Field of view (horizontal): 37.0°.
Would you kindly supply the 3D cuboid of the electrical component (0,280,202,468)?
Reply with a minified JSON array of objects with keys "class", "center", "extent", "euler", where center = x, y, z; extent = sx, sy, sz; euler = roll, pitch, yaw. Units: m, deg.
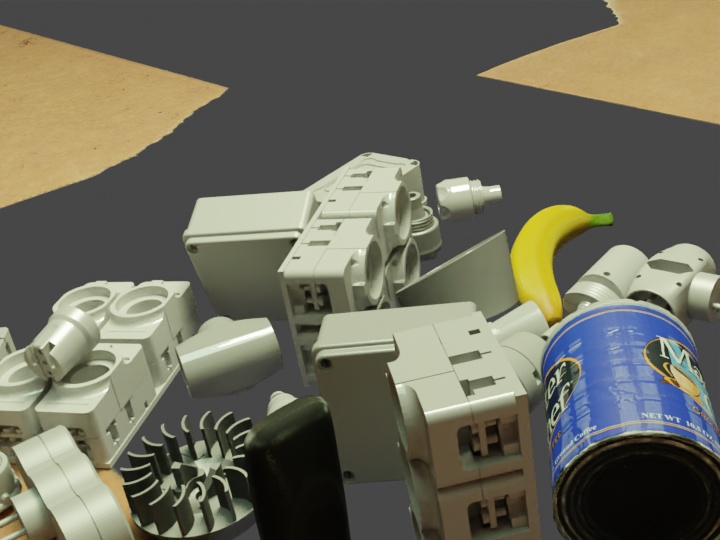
[{"class":"electrical component","center":[-0.215,0.075,0.874],"extent":[0.105,0.060,0.186],"euler":[-1,30,18]}]

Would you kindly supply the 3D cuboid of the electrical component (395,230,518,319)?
[{"class":"electrical component","center":[0.078,0.012,0.865],"extent":[0.099,0.064,0.099],"euler":[-18,7,2]}]

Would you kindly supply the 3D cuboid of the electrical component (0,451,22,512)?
[{"class":"electrical component","center":[-0.273,0.143,0.769],"extent":[0.048,0.062,0.048],"euler":[-8,28,4]}]

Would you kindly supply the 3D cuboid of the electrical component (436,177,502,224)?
[{"class":"electrical component","center":[0.106,-0.069,1.046],"extent":[0.062,0.043,0.043],"euler":[-8,28,2]}]

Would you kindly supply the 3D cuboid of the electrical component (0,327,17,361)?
[{"class":"electrical component","center":[-0.310,0.096,0.873],"extent":[0.050,0.055,0.089],"euler":[-10,28,2]}]

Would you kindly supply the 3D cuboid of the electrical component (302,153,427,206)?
[{"class":"electrical component","center":[0.004,-0.064,1.056],"extent":[0.078,0.057,0.113],"euler":[15,37,39]}]

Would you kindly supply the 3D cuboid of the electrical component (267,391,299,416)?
[{"class":"electrical component","center":[-0.048,0.111,0.771],"extent":[0.040,0.040,0.078],"euler":[-18,29,-13]}]

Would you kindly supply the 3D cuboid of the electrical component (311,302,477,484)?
[{"class":"electrical component","center":[0.031,0.083,0.724],"extent":[0.109,0.108,0.056],"euler":[-6,26,9]}]

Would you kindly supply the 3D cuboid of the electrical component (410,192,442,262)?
[{"class":"electrical component","center":[0.051,-0.041,0.992],"extent":[0.043,0.062,0.043],"euler":[-8,28,5]}]

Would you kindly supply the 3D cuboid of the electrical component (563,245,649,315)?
[{"class":"electrical component","center":[0.195,0.018,0.855],"extent":[0.043,0.043,0.081],"euler":[14,37,38]}]

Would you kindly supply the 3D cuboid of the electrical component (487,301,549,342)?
[{"class":"electrical component","center":[0.109,0.055,0.821],"extent":[0.065,0.044,0.044],"euler":[-20,29,-6]}]

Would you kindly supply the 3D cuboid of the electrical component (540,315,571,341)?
[{"class":"electrical component","center":[0.183,0.062,0.778],"extent":[0.077,0.043,0.079],"euler":[-19,29,-16]}]

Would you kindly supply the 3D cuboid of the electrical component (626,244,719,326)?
[{"class":"electrical component","center":[0.257,0.019,0.831],"extent":[0.079,0.043,0.077],"euler":[13,37,37]}]

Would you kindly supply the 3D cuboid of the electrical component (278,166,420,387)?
[{"class":"electrical component","center":[0.000,0.000,0.889],"extent":[0.060,0.105,0.186],"euler":[-1,30,18]}]

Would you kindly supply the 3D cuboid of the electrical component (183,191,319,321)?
[{"class":"electrical component","center":[-0.082,-0.010,0.925],"extent":[0.109,0.108,0.056],"euler":[-3,47,14]}]

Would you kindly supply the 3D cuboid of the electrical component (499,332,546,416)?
[{"class":"electrical component","center":[0.110,0.076,0.768],"extent":[0.055,0.055,0.047],"euler":[15,34,39]}]

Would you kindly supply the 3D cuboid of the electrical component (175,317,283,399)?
[{"class":"electrical component","center":[-0.111,0.064,0.876],"extent":[0.077,0.044,0.079],"euler":[-18,29,-13]}]

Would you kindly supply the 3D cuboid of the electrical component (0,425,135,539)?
[{"class":"electrical component","center":[-0.210,0.161,0.723],"extent":[0.074,0.052,0.138],"euler":[-24,31,-24]}]

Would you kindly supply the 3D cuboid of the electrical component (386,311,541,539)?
[{"class":"electrical component","center":[0.058,0.114,0.613],"extent":[0.062,0.150,0.089],"euler":[-12,28,-5]}]

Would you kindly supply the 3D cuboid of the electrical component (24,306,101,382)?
[{"class":"electrical component","center":[-0.224,0.056,0.805],"extent":[0.040,0.040,0.046],"euler":[4,38,26]}]
